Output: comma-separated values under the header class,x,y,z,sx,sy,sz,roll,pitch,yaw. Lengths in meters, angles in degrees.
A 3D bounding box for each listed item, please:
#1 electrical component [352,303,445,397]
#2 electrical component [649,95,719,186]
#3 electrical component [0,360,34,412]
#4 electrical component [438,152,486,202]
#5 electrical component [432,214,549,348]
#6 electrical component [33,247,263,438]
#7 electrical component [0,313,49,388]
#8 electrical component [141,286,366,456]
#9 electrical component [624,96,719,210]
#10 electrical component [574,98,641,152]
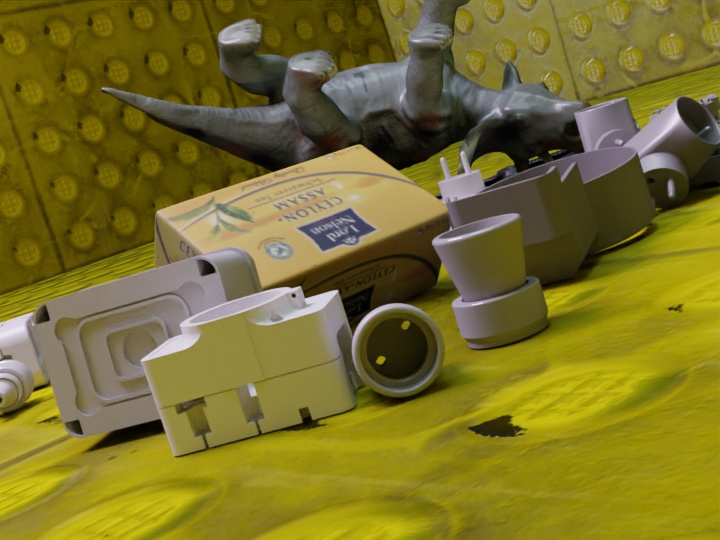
class,x,y,z,sx,sy,sz,roll,pitch,yaw
electrical component,0.016,0.034,0.484,0.040,0.040,0.046,-18,2,-1
electrical component,0.249,-0.094,0.803,0.081,0.063,0.042,-12,8,43
electrical component,-0.254,0.086,0.769,0.035,0.035,0.061,-18,10,-6
electrical component,0.088,-0.061,0.900,0.138,0.073,0.052,-14,8,29
electrical component,0.064,0.005,0.522,0.045,0.055,0.045,-17,7,2
electrical component,-0.106,0.038,0.577,0.113,0.078,0.057,-16,1,16
electrical component,-0.290,0.072,0.877,0.059,0.053,0.095,-19,7,-10
electrical component,-0.050,0.043,0.505,0.089,0.055,0.050,-16,7,11
electrical component,0.211,-0.070,0.754,0.077,0.043,0.079,-45,22,42
electrical component,0.203,-0.093,0.847,0.044,0.077,0.079,-16,8,7
